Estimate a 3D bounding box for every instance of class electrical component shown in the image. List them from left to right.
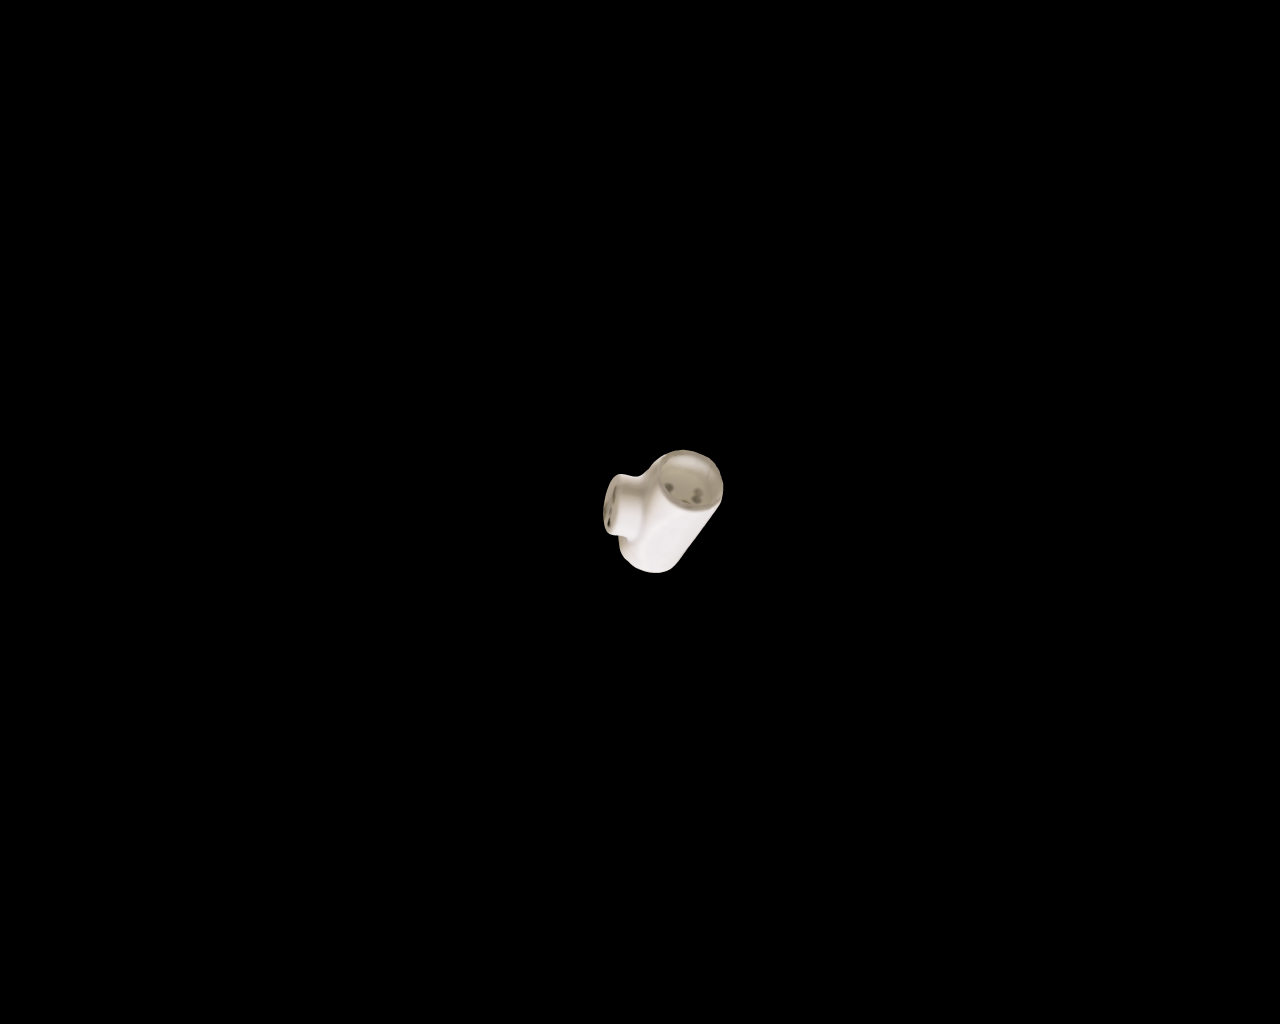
[{"bbox_3d":[0.001,-0.003,0.650,0.079,0.044,0.077,10,-34,-15],"label":"electrical component"}]
